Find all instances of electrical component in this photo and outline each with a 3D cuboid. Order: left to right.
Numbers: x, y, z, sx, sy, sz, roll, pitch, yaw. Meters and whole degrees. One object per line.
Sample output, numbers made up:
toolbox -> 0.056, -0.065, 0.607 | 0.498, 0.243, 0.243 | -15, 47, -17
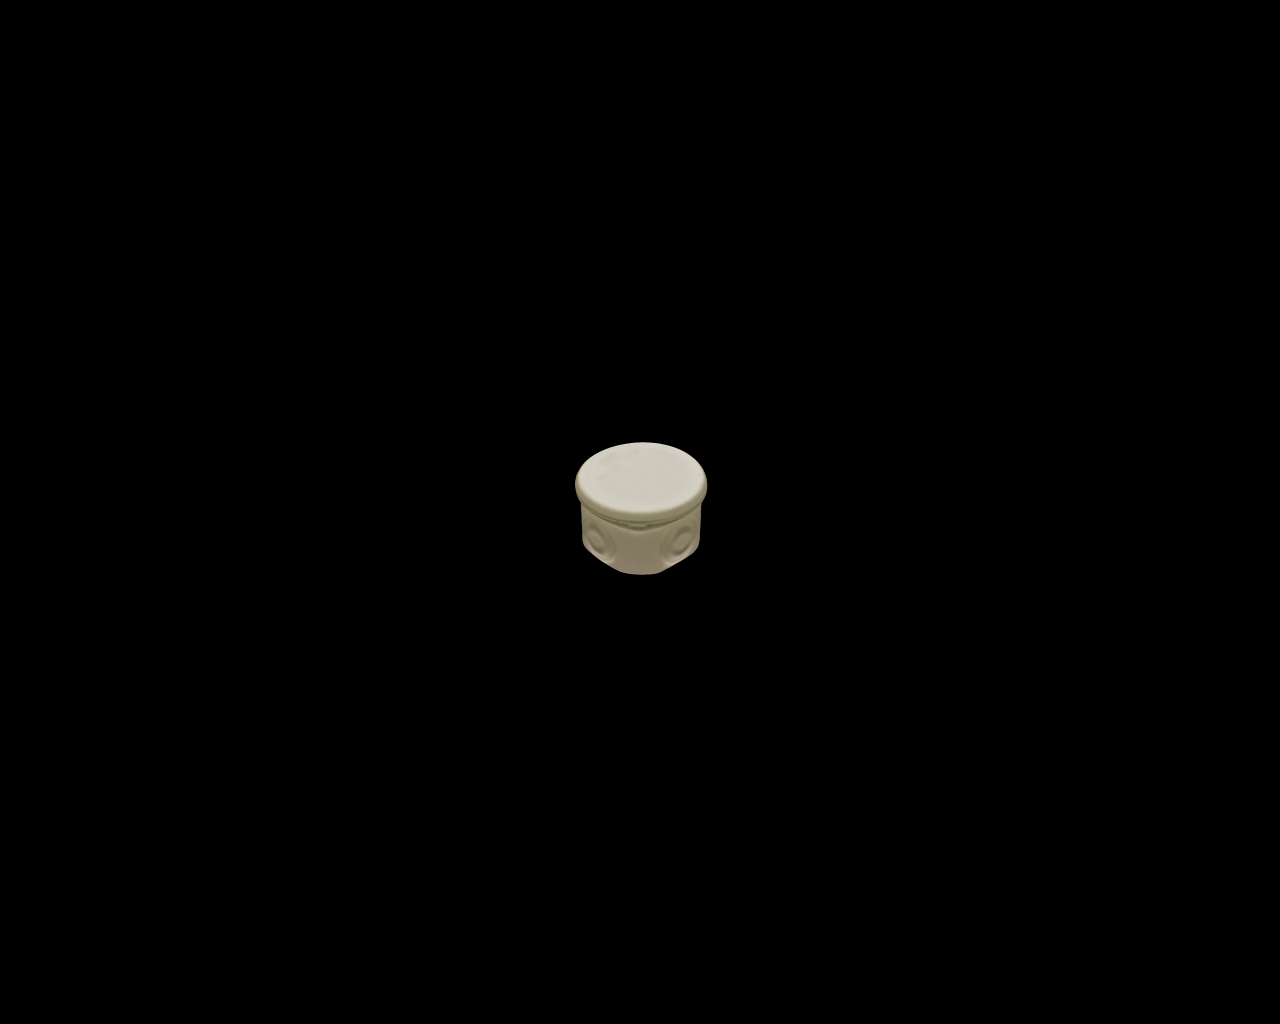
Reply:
electrical component -> 0.001, -0.003, 0.650 | 0.080, 0.050, 0.080 | 0, 36, 0
